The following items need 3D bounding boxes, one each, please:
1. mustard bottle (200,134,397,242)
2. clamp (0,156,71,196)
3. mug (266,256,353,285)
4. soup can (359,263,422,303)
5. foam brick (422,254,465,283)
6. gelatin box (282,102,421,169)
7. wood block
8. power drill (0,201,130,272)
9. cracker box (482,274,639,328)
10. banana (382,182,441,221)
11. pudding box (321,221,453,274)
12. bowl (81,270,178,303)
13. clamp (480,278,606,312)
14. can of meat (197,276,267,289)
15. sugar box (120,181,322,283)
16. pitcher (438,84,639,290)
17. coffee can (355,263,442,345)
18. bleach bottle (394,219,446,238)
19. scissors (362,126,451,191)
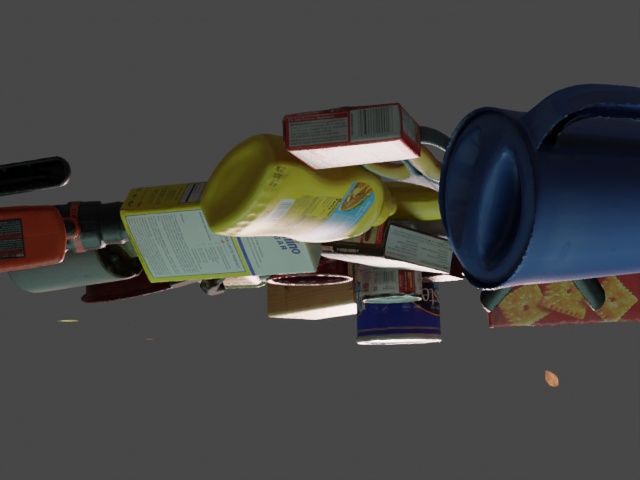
[{"bbox_3d":[-0.002,-0.038,0.909,0.191,0.058,0.096,6,137,-45],"label":"mustard bottle"},{"bbox_3d":[-0.326,-0.045,0.904,0.164,0.036,0.210,-1,175,-36],"label":"clamp"},{"bbox_3d":[-0.007,0.001,1.125,0.093,0.081,0.117,2,171,-23],"label":"mug"},{"bbox_3d":[0.077,0.015,1.163,0.068,0.102,0.068,-2,171,0],"label":"soup can"},{"bbox_3d":[0.129,0.008,1.204,0.053,0.078,0.051,-7,168,31],"label":"foam brick"},{"bbox_3d":[0.025,-0.077,0.793,0.089,0.030,0.073,-4,172,16],"label":"gelatin box"},{"bbox_3d":[0.019,0.053,1.441,0.090,0.091,0.207,5,169,-34],"label":"wood block"},{"bbox_3d":[-0.258,-0.007,1.017,0.184,0.057,0.187,-8,-178,1],"label":"power drill"},{"bbox_3d":[0.278,0.027,1.142,0.213,0.072,0.164,-2,-156,3],"label":"cracker box"},{"bbox_3d":[0.085,-0.044,1.011,0.198,0.037,0.069,-5,148,6],"label":"banana"},{"bbox_3d":[0.064,0.006,1.044,0.090,0.039,0.113,3,174,42],"label":"pudding box"},{"bbox_3d":[-0.209,0.027,1.262,0.162,0.055,0.162,-12,-172,2],"label":"bowl"},{"bbox_3d":[0.205,0.007,1.013,0.120,0.171,0.039,-11,-145,6],"label":"clamp"},{"bbox_3d":[-0.121,0.029,1.374,0.102,0.057,0.084,-2,169,8],"label":"can of meat"},{"bbox_3d":[-0.093,-0.010,1.012,0.176,0.048,0.093,-5,128,17],"label":"sugar box"},{"bbox_3d":[0.226,-0.039,0.806,0.242,0.145,0.149,-2,-176,-22],"label":"pitcher"},{"bbox_3d":[0.093,0.054,1.290,0.103,0.140,0.103,-1,171,0],"label":"coffee can"},{"bbox_3d":[0.202,-0.022,1.082,0.251,0.068,0.102,-2,172,18],"label":"bleach bottle"},{"bbox_3d":[0.095,-0.045,0.911,0.096,0.016,0.201,4,159,22],"label":"scissors"}]
